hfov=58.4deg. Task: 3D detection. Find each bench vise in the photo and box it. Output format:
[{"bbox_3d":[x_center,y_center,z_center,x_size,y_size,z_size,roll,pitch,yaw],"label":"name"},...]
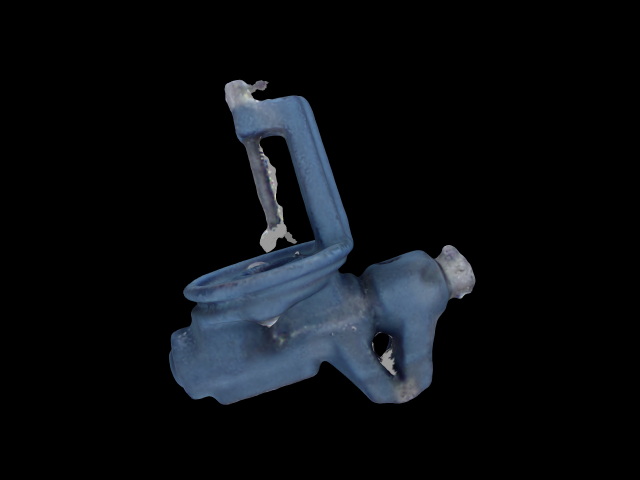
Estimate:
[{"bbox_3d":[-0.001,0.001,0.411,0.208,0.220,0.121,-2,4,-25],"label":"bench vise"}]
